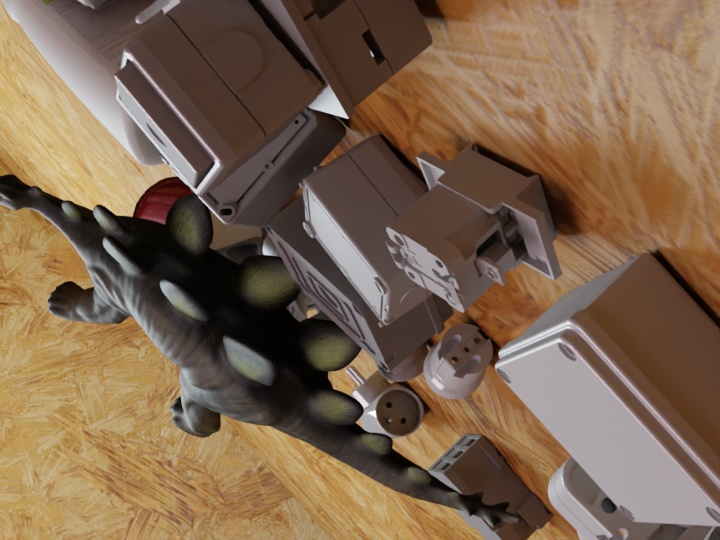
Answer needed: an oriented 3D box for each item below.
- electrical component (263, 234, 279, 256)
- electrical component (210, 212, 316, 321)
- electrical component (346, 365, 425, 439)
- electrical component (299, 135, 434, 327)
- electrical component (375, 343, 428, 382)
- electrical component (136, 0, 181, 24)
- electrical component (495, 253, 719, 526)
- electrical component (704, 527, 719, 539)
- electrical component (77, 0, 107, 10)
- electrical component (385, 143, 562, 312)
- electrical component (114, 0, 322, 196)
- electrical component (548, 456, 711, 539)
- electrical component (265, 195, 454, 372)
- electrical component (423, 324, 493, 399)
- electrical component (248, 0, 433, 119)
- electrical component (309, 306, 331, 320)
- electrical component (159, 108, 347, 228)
[{"bbox_3d":[-0.031,-0.003,0.808,0.081,0.043,0.043,39,162,32],"label":"electrical component"},{"bbox_3d":[-0.087,-0.005,0.907,0.121,0.079,0.063,66,-173,-48],"label":"electrical component"},{"bbox_3d":[0.016,0.117,0.970,0.079,0.043,0.077,48,165,2],"label":"electrical component"},{"bbox_3d":[0.010,-0.029,0.606,0.096,0.061,0.061,52,166,18],"label":"electrical component"},{"bbox_3d":[0.027,0.053,0.792,0.040,0.040,0.046,34,153,44],"label":"electrical component"},{"bbox_3d":[-0.078,-0.139,0.544,0.138,0.074,0.052,53,165,-15],"label":"electrical component"},{"bbox_3d":[0.127,0.058,0.486,0.108,0.056,0.108,48,165,3],"label":"electrical component"},{"bbox_3d":[0.194,0.129,0.485,0.055,0.050,0.089,45,165,11],"label":"electrical component"},{"bbox_3d":[-0.169,-0.205,0.659,0.096,0.062,0.061,36,160,40],"label":"electrical component"},{"bbox_3d":[0.050,-0.018,0.502,0.081,0.064,0.042,34,158,44],"label":"electrical component"},{"bbox_3d":[-0.067,-0.073,0.462,0.061,0.061,0.096,50,165,-6],"label":"electrical component"},{"bbox_3d":[0.156,0.139,0.610,0.095,0.054,0.059,45,165,15],"label":"electrical component"},{"bbox_3d":[0.000,0.000,0.689,0.113,0.057,0.078,41,164,39],"label":"electrical component"},{"bbox_3d":[0.065,0.059,0.701,0.040,0.040,0.046,45,159,12],"label":"electrical component"},{"bbox_3d":[-0.052,-0.162,0.441,0.105,0.060,0.186,27,153,55],"label":"electrical component"},{"bbox_3d":[-0.026,0.050,0.900,0.045,0.055,0.045,44,164,16],"label":"electrical component"},{"bbox_3d":[-0.055,-0.078,0.621,0.061,0.096,0.061,45,-168,13],"label":"electrical component"}]
